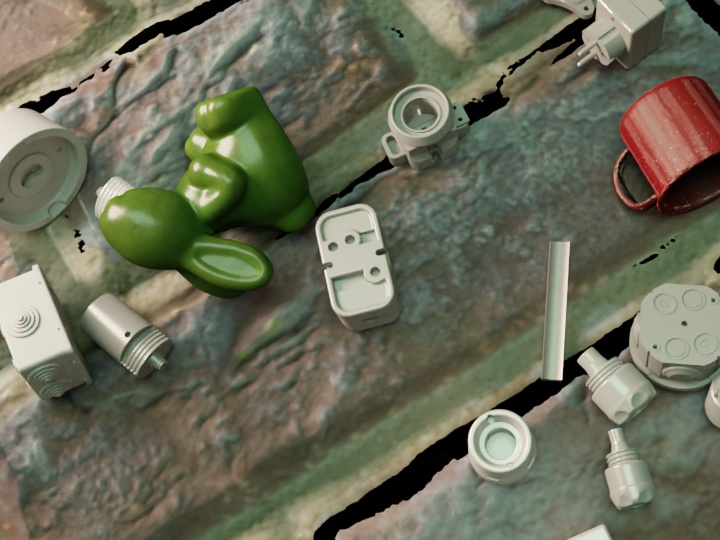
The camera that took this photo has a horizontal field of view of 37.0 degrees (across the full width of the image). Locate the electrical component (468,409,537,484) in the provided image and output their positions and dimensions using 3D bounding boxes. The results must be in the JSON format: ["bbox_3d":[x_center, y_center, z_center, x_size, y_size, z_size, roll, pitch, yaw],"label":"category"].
[{"bbox_3d":[0.113,0.140,0.857,0.055,0.047,0.055,-3,71,9],"label":"electrical component"}]

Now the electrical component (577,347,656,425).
[{"bbox_3d":[0.202,0.090,0.860,0.043,0.043,0.062,-40,69,-5],"label":"electrical component"}]

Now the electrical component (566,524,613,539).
[{"bbox_3d":[0.164,0.240,0.815,0.077,0.047,0.065,-24,70,2],"label":"electrical component"}]

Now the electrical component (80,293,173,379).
[{"bbox_3d":[-0.201,0.061,0.941,0.081,0.043,0.043,36,81,18],"label":"electrical component"}]

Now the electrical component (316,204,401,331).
[{"bbox_3d":[0.000,0.000,0.917,0.054,0.059,0.095,-14,70,5],"label":"electrical component"}]

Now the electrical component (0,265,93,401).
[{"bbox_3d":[-0.276,0.057,0.927,0.048,0.099,0.099,-24,69,-12],"label":"electrical component"}]

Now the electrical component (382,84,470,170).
[{"bbox_3d":[0.056,-0.128,0.951,0.078,0.057,0.058,-25,69,1],"label":"electrical component"}]

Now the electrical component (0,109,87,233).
[{"bbox_3d":[-0.312,-0.095,0.981,0.060,0.108,0.108,36,81,25],"label":"electrical component"}]

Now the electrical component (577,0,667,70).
[{"bbox_3d":[0.222,-0.206,0.943,0.077,0.065,0.047,-37,70,-3],"label":"electrical component"}]

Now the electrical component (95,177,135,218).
[{"bbox_3d":[-0.208,-0.051,0.979,0.081,0.043,0.043,34,80,19],"label":"electrical component"}]

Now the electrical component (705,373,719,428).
[{"bbox_3d":[0.291,0.094,0.828,0.040,0.078,0.040,-3,57,5],"label":"electrical component"}]

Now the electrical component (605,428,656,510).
[{"bbox_3d":[0.208,0.155,0.842,0.035,0.035,0.061,-14,68,5],"label":"electrical component"}]

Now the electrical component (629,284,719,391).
[{"bbox_3d":[0.256,0.052,0.856,0.080,0.051,0.080,-5,64,10],"label":"electrical component"}]
